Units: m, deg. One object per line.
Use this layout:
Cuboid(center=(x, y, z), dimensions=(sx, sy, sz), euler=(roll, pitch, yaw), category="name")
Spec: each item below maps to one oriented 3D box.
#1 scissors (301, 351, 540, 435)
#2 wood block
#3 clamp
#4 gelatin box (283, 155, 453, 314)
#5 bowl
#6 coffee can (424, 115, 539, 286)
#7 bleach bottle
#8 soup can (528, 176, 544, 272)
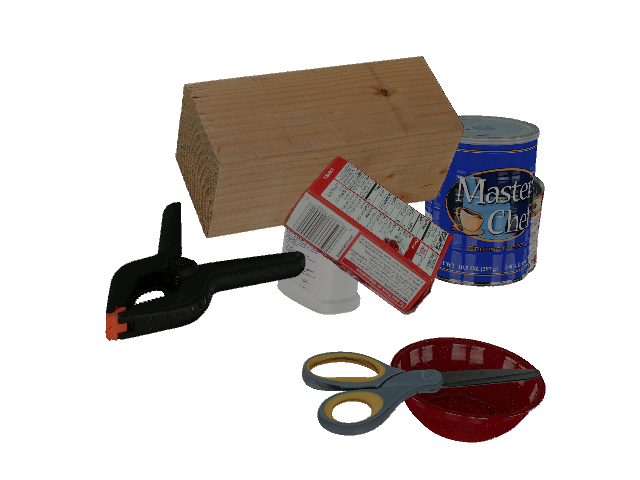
Cuboid(center=(0.082, 0.130, 0.885), dimensions=(0.202, 0.016, 0.096), euler=(6, 39, 5), category="scissors")
Cuboid(center=(-0.003, -0.078, 0.861), dimensions=(0.205, 0.091, 0.090), euler=(-10, -35, -21), category="wood block")
Cuboid(center=(-0.137, 0.029, 1.009), dimensions=(0.165, 0.036, 0.209), euler=(25, 37, 29), category="clamp")
Cuboid(center=(0.029, -0.005, 0.619), dimensions=(0.089, 0.030, 0.073), euler=(36, 25, 0), category="gelatin box")
Cuboid(center=(0.151, 0.163, 1.119), dimensions=(0.162, 0.055, 0.162), euler=(4, 24, -2), category="bowl")
Cuboid(center=(0.149, -0.039, 1.006), dimensions=(0.103, 0.140, 0.103), euler=(1, 18, 0), category="coffee can")
Cuboid(center=(0.010, -0.052, 1.188), dimensions=(0.067, 0.251, 0.103), euler=(-7, 22, -40), category="bleach bottle")
Cuboid(center=(0.215, -0.019, 1.205), dimensions=(0.068, 0.102, 0.068), euler=(-2, 33, 1), category="soup can")
